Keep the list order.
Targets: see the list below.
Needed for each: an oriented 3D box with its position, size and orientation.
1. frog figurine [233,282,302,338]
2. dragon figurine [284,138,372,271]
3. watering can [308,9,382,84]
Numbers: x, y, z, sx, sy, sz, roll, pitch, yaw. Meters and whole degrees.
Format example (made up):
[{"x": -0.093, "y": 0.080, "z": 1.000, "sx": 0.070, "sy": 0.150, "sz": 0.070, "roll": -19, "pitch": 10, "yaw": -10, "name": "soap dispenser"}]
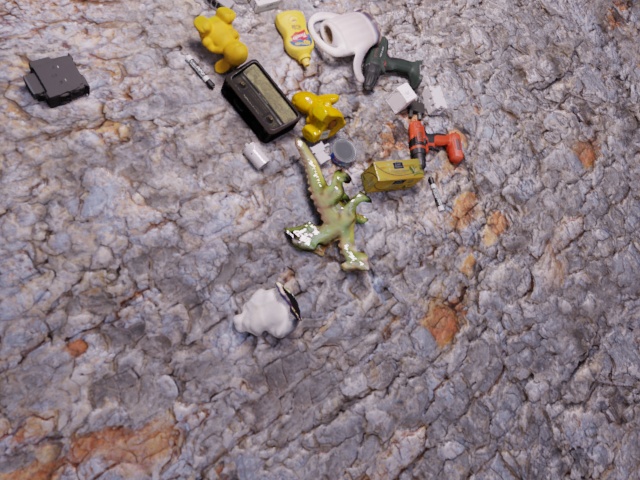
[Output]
[{"x": -0.134, "y": 0.195, "z": 1.320, "sx": 0.159, "sy": 0.123, "sz": 0.137, "roll": -33, "pitch": 96, "yaw": 7, "name": "frog figurine"}, {"x": 0.004, "y": -0.074, "z": 1.466, "sx": 0.410, "sy": 0.121, "sz": 0.246, "roll": 44, "pitch": 69, "yaw": -1, "name": "dragon figurine"}, {"x": 0.108, "y": -0.649, "z": 1.693, "sx": 0.226, "sy": 0.101, "sz": 0.353, "roll": -26, "pitch": 64, "yaw": -21, "name": "watering can"}]
